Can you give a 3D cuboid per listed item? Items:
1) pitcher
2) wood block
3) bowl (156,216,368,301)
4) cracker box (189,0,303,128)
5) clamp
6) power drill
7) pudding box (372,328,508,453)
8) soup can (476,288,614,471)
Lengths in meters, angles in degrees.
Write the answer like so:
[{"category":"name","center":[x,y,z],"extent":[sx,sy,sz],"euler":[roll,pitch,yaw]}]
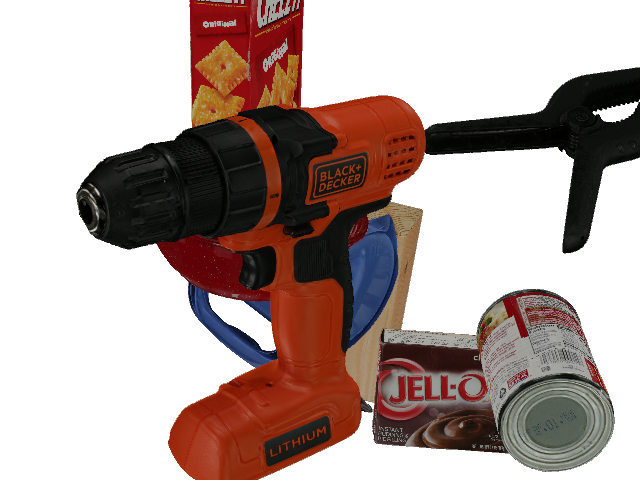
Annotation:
[{"category":"pitcher","center":[-0.060,0.009,1.030],"extent":[0.243,0.145,0.148],"euler":[30,32,32]},{"category":"wood block","center":[0.047,0.063,1.197],"extent":[0.090,0.206,0.090],"euler":[14,24,13]},{"category":"bowl","center":[-0.050,-0.002,0.738],"extent":[0.162,0.055,0.162],"euler":[9,22,-4]},{"category":"cracker box","center":[-0.069,-0.172,1.066],"extent":[0.072,0.214,0.164],"euler":[8,22,14]},{"category":"clamp","center":[0.208,-0.076,0.841],"extent":[0.209,0.036,0.165],"euler":[-26,50,-19]},{"category":"power drill","center":[-0.032,0.027,0.516],"extent":[0.184,0.188,0.057],"euler":[-16,35,-36]},{"category":"pudding box","center":[0.101,0.121,0.865],"extent":[0.113,0.090,0.039],"euler":[3,19,2]},{"category":"soup can","center":[0.135,0.082,0.648],"extent":[0.068,0.068,0.102],"euler":[0,26,1]}]
